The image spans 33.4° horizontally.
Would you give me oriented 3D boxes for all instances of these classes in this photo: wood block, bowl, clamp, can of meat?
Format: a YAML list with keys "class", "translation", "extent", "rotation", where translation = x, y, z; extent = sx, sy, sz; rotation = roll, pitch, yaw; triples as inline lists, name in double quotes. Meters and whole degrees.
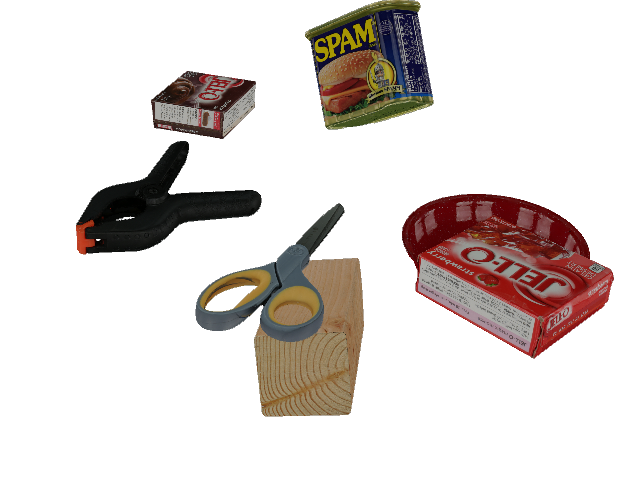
- class: "wood block"
  translation: [-0.006, 0.096, 1.122]
  extent: [0.091, 0.090, 0.206]
  rotation: [-2, 19, 6]
- class: "bowl"
  translation: [0.149, 0.022, 0.932]
  extent: [0.162, 0.055, 0.162]
  rotation: [2, 33, -2]
- class: "clamp"
  translation: [-0.154, -0.039, 0.976]
  extent: [0.171, 0.039, 0.120]
  rotation: [-19, 39, -31]
- class: "can of meat"
  translation: [0.041, -0.143, 0.884]
  extent: [0.057, 0.084, 0.102]
  rotation: [-8, -3, -45]

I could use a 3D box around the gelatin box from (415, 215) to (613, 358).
- class: "gelatin box"
  translation: [0.112, 0.023, 0.621]
  extent: [0.073, 0.030, 0.089]
  rotation: [-26, 41, -38]

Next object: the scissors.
- class: "scissors"
  translation: [-0.007, 0.022, 0.784]
  extent: [0.096, 0.016, 0.201]
  rotation: [22, 35, 31]

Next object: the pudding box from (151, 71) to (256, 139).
- class: "pudding box"
  translation: [-0.135, -0.160, 1.248]
  extent: [0.090, 0.039, 0.113]
  rotation: [10, 31, 13]
